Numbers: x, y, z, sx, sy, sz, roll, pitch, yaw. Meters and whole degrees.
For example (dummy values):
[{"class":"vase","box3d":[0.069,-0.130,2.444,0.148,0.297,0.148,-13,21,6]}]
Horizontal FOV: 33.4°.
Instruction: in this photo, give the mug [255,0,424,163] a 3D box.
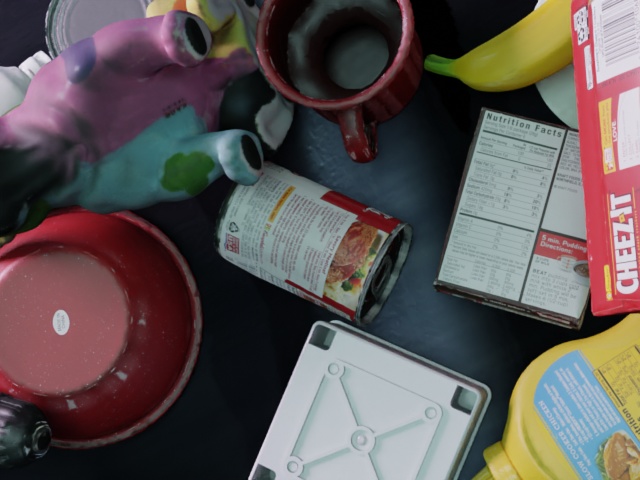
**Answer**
[{"class":"mug","box3d":[0.019,-0.103,0.643,0.093,0.081,0.117,-13,80,13]}]

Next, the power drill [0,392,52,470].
[{"class":"power drill","box3d":[-0.245,0.171,0.665,0.185,0.057,0.188,8,99,27]}]

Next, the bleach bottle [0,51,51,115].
[{"class":"bleach bottle","box3d":[-0.278,-0.043,0.705,0.250,0.068,0.103,-41,71,-10]}]

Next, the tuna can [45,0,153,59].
[{"class":"tuna can","box3d":[-0.137,-0.141,0.713,0.086,0.033,0.086,-2,83,14]}]

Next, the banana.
[{"class":"banana","box3d":[0.148,-0.149,0.615,0.198,0.037,0.070,-42,72,14]}]

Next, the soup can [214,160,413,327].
[{"class":"soup can","box3d":[-0.004,0.001,0.644,0.102,0.068,0.068,25,90,17]}]

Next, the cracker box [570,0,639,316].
[{"class":"cracker box","box3d":[0.235,-0.047,0.536,0.213,0.072,0.164,-1,83,-21]}]

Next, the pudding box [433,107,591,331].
[{"class":"pudding box","box3d":[0.123,-0.013,0.624,0.090,0.039,0.113,16,83,13]}]

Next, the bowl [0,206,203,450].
[{"class":"bowl","box3d":[-0.157,0.052,0.671,0.162,0.055,0.162,0,83,3]}]

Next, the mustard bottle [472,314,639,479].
[{"class":"mustard bottle","box3d":[0.165,0.096,0.593,0.192,0.058,0.096,-34,71,9]}]
